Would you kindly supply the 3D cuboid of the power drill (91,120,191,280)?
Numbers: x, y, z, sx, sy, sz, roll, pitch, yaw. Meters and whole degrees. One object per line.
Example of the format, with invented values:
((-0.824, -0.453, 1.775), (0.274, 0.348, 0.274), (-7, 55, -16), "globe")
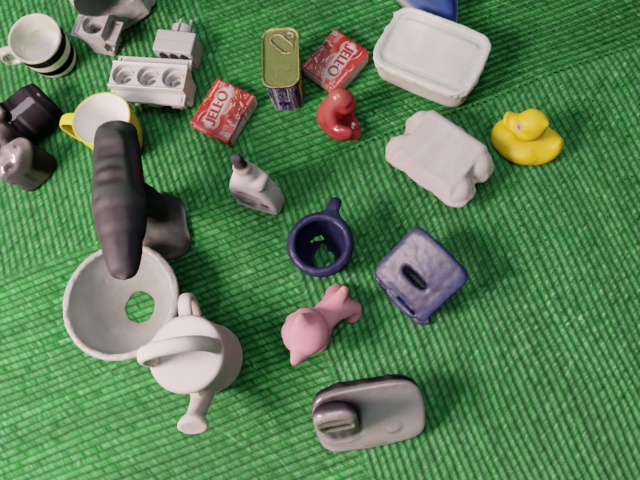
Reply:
((-0.248, -0.038, 0.790), (0.075, 0.208, 0.229), (-15, 75, 1), "power drill")

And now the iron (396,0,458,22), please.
((0.158, -0.464, 0.904), (0.118, 0.141, 0.258), (-26, 75, -2), "iron")

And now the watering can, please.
((-0.165, 0.156, 0.741), (0.101, 0.194, 0.172), (-31, 75, -4), "watering can")

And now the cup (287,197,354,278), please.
((0.008, 0.003, 0.819), (0.091, 0.095, 0.118), (16, 77, 9), "cup")

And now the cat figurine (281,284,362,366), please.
((-0.003, 0.110, 0.780), (0.128, 0.118, 0.067), (-44, 76, -7), "cat figurine")

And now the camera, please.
((-0.475, -0.175, 0.899), (0.137, 0.101, 0.143), (-44, 77, -7), "camera")

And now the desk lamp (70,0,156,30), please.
((-0.346, -0.425, 0.895), (0.118, 0.213, 0.203), (-32, 75, -4), "desk lamp")

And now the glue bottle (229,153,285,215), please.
((-0.098, -0.083, 0.809), (0.078, 0.173, 0.037), (19, 78, 9), "glue bottle")

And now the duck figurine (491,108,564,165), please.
((0.310, -0.159, 0.842), (0.104, 0.086, 0.077), (21, 78, 10), "duck figurine")

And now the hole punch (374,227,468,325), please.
((0.139, 0.053, 0.798), (0.101, 0.091, 0.108), (-43, 76, -7), "hole punch")

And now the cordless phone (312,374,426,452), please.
((0.060, 0.217, 0.713), (0.147, 0.185, 0.094), (-13, 75, 1), "cordless phone")

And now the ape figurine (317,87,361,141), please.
((0.031, -0.198, 0.871), (0.076, 0.092, 0.078), (22, 78, 10), "ape figurine")

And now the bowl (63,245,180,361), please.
((-0.275, 0.093, 0.828), (0.167, 0.075, 0.167), (-1, 75, 4), "bowl")

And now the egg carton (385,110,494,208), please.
((0.178, -0.121, 0.851), (0.150, 0.069, 0.107), (37, 81, 12), "egg carton")
